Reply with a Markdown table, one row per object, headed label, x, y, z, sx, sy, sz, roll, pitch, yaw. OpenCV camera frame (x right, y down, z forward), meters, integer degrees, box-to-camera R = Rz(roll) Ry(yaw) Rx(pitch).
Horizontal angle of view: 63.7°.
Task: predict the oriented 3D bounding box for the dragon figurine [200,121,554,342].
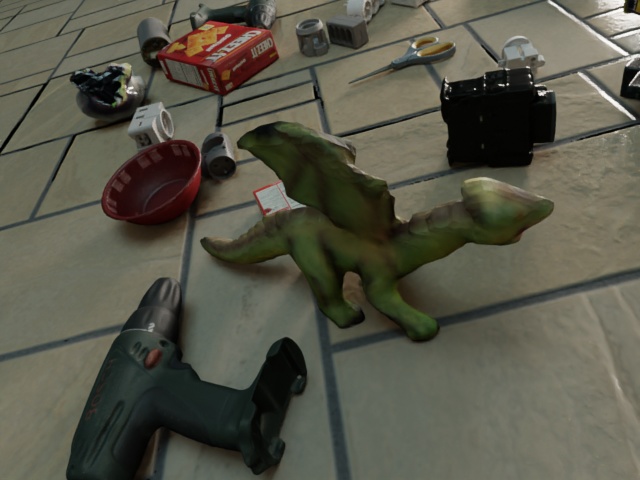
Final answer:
| label | x | y | z | sx | sy | sz | roll | pitch | yaw |
| --- | --- | --- | --- | --- | --- | --- | --- | --- | --- |
| dragon figurine | 0.002 | -0.025 | 0.502 | 0.411 | 0.237 | 0.125 | 8 | 52 | 24 |

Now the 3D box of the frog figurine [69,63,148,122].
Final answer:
| label | x | y | z | sx | sy | sz | roll | pitch | yaw |
| --- | --- | --- | --- | --- | --- | --- | --- | --- | --- |
| frog figurine | -0.429 | -0.301 | 1.074 | 0.138 | 0.122 | 0.159 | -36 | 8 | -7 |
